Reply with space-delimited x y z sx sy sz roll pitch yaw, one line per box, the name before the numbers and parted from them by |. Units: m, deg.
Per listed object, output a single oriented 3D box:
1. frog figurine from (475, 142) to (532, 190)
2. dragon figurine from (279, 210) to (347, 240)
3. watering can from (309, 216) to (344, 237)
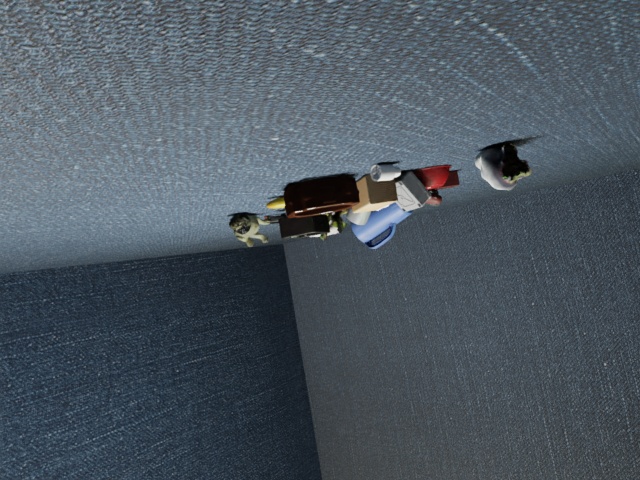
frog figurine | 0.488 -0.199 1.428 0.137 0.123 0.159 25 177 -14
dragon figurine | 0.006 -0.105 2.083 0.243 0.120 0.415 11 -153 43
watering can | 0.010 -0.061 2.329 0.225 0.103 0.350 -7 -166 -27
